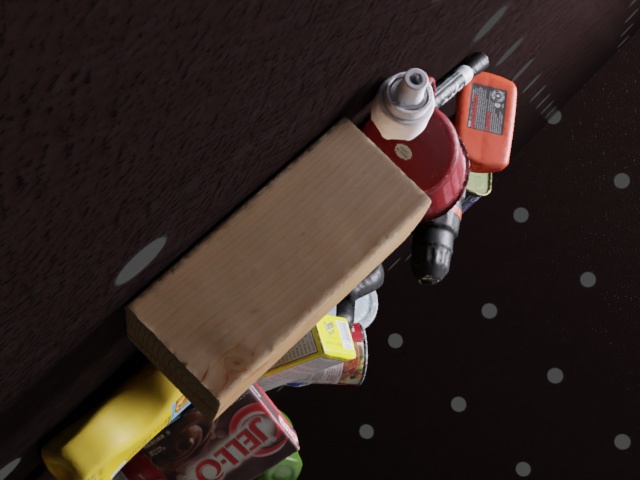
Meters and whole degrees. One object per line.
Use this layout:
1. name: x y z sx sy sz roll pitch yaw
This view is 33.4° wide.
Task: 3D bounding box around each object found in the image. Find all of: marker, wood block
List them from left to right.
1. wood block: -0.030 0.021 0.754 0.206 0.091 0.090 -43 173 -19
2. marker: 0.114 -0.136 0.962 0.121 0.020 0.020 -41 172 -31

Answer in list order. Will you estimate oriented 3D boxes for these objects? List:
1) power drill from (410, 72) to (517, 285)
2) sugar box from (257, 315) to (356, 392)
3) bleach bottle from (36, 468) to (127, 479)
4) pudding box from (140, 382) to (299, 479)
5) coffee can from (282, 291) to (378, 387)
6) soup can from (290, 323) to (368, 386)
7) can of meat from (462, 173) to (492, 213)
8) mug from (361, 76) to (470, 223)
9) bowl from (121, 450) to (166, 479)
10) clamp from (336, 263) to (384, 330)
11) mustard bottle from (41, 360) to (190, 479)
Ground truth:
1. power drill: 0.134 -0.065 1.055 0.188 0.057 0.184 117 -18 -65
2. sugar box: -0.062 0.117 0.993 0.176 0.048 0.093 -20 165 17
3. bleach bottle: -0.287 0.294 0.964 0.251 0.068 0.102 -44 170 10
4. pudding box: -0.088 0.174 0.937 0.113 0.090 0.039 -33 -161 8
5. coffee can: -0.009 0.096 1.252 0.102 0.103 0.140 -38 171 -43
6. soup can: -0.007 0.121 1.138 0.102 0.068 0.069 2 157 -13
7. can of meat: 0.164 -0.079 1.302 0.084 0.057 0.102 -47 -153 50
8. mug: 0.077 -0.077 0.866 0.081 0.093 0.117 38 66 -78
9. bowl: -0.133 0.200 1.023 0.162 0.055 0.162 -11 166 -3
10. clamp: 0.007 0.050 1.155 0.171 0.120 0.039 -43 138 -56
11. mustard bottle: -0.139 0.130 0.881 0.191 0.058 0.096 -41 174 -24
